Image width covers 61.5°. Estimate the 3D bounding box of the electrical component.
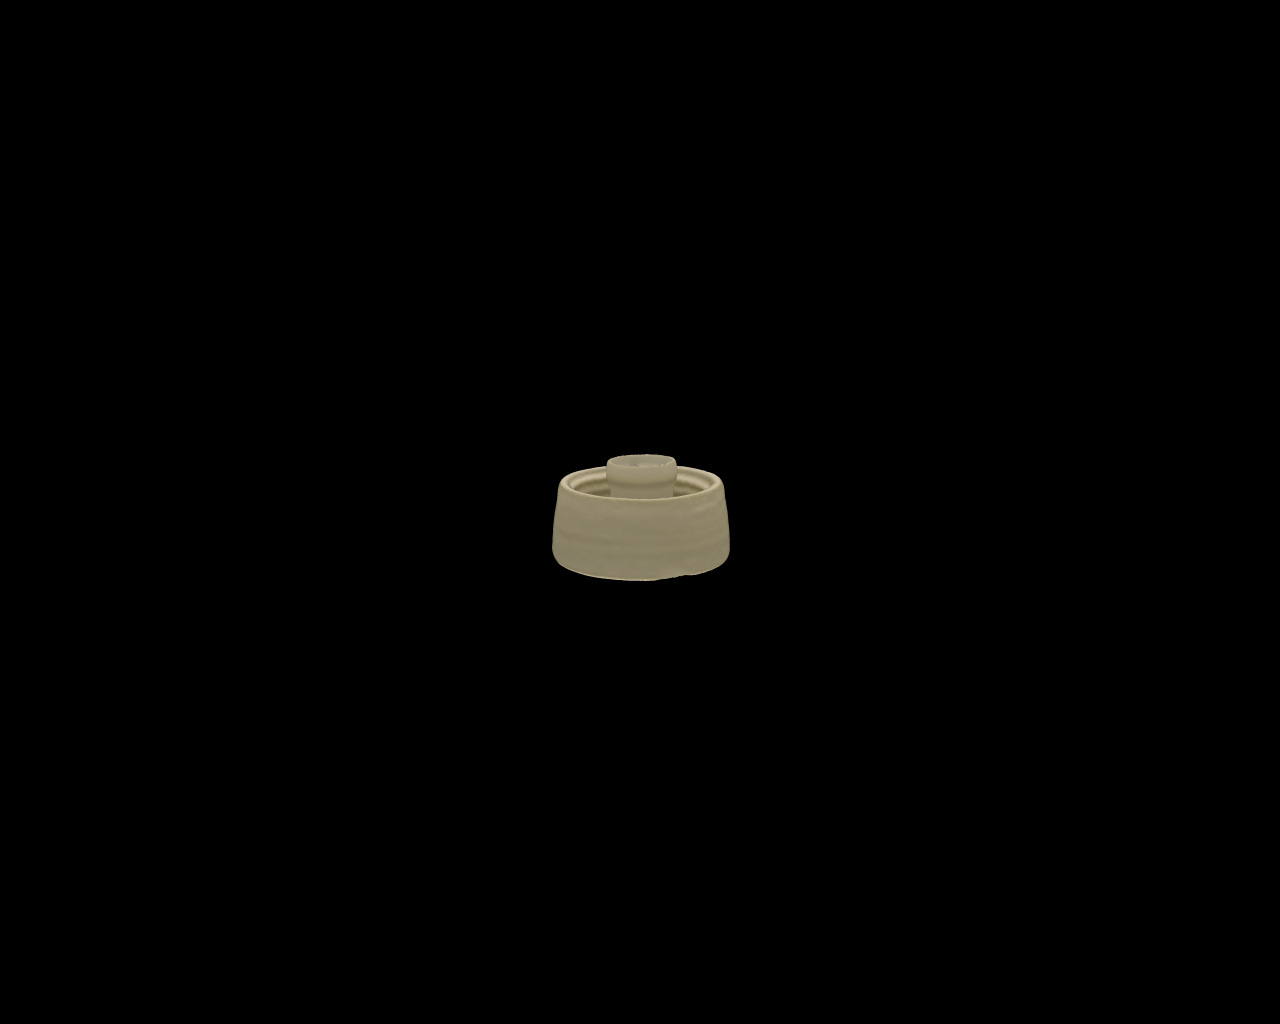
[{"bbox_3d":[0.001,-0.003,0.650,0.108,0.060,0.108,0,14,0],"label":"electrical component"}]
